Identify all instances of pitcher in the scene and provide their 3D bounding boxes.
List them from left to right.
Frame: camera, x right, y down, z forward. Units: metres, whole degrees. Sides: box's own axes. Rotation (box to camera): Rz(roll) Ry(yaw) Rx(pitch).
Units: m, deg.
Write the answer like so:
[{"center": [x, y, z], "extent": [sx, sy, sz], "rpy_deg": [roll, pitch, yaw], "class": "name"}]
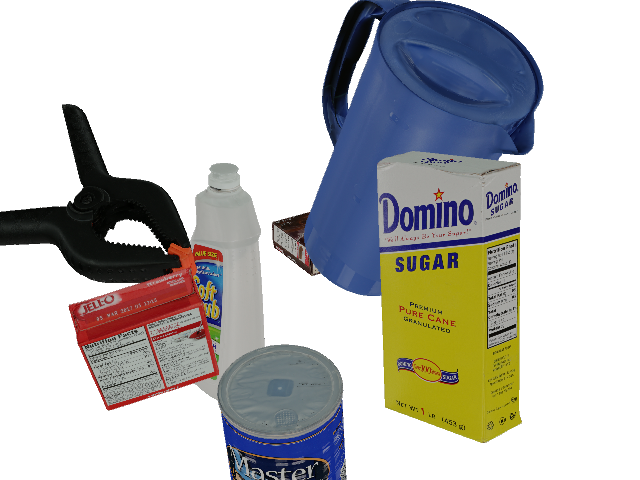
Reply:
[{"center": [0.063, -0.072, 0.874], "extent": [0.145, 0.149, 0.243], "rpy_deg": [14, -42, -11], "class": "pitcher"}]

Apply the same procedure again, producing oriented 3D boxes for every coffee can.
[{"center": [-0.029, 0.174, 0.906], "extent": [0.103, 0.140, 0.103], "rpy_deg": [-2, 37, 2], "class": "coffee can"}]

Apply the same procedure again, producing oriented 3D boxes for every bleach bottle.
[{"center": [-0.101, 0.039, 1.094], "extent": [0.067, 0.251, 0.103], "rpy_deg": [-18, 33, -33], "class": "bleach bottle"}]

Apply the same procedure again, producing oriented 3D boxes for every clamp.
[{"center": [-0.178, -0.030, 0.842], "extent": [0.210, 0.164, 0.036], "rpy_deg": [19, -33, 21], "class": "clamp"}]

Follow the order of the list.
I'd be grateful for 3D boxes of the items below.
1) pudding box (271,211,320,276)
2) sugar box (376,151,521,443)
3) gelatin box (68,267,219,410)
[{"center": [0.012, -0.004, 1.263], "extent": [0.113, 0.039, 0.090], "rpy_deg": [-18, 31, -27], "class": "pudding box"}, {"center": [0.083, 0.034, 0.697], "extent": [0.048, 0.176, 0.094], "rpy_deg": [-18, 19, -39], "class": "sugar box"}, {"center": [-0.103, 0.059, 0.632], "extent": [0.073, 0.030, 0.089], "rpy_deg": [-18, -34, -10], "class": "gelatin box"}]
